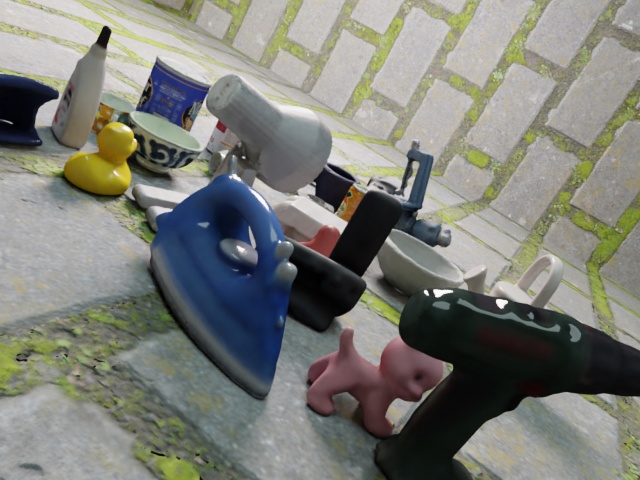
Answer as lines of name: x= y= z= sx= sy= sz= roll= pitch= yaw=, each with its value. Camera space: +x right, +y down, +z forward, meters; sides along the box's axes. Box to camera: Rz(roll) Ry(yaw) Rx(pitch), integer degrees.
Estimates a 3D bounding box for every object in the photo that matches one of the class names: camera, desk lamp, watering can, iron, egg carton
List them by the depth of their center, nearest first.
iron: x=-0.079 y=0.021 z=0.592 sx=0.119 sy=0.141 sz=0.257 roll=14 pitch=23 yaw=-40
desk lamp: x=-0.108 y=-0.103 z=0.769 sx=0.204 sy=0.213 sz=0.117 roll=11 pitch=25 yaw=-45
watering can: x=0.299 y=0.103 z=0.879 sx=0.173 sy=0.194 sz=0.100 roll=22 pitch=19 yaw=-22
egg carton: x=-0.010 y=-0.011 z=0.910 sx=0.150 sy=0.069 sz=0.107 roll=31 pitch=17 yaw=3
camera: x=0.157 y=-0.077 z=1.305 sx=0.137 sy=0.101 sz=0.143 roll=30 pitch=17 yaw=0

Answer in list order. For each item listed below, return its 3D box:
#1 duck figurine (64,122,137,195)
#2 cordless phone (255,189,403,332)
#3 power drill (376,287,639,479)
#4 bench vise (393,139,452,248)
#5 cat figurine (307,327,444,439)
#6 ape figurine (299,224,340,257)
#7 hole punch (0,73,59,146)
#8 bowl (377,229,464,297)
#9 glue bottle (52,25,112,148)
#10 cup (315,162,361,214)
duck figurine: x=-0.274 y=-0.111 z=0.738 sx=0.077 sy=0.086 sz=0.105 roll=32 pitch=18 yaw=7
cordless phone: x=0.006 y=0.003 z=0.706 sx=0.148 sy=0.185 sz=0.094 roll=28 pitch=18 yaw=-7
power drill: x=0.155 y=0.145 z=0.511 sx=0.230 sy=0.208 sz=0.075 roll=27 pitch=18 yaw=-9
bench vise: x=0.189 y=-0.077 z=1.157 sx=0.207 sy=0.219 sz=0.122 roll=32 pitch=17 yaw=6
cat figurine: x=0.066 y=0.127 z=0.570 sx=0.128 sy=0.117 sz=0.067 roll=25 pitch=18 yaw=-15
ape figurine: x=0.001 y=0.021 z=0.803 sx=0.077 sy=0.092 sz=0.076 roll=33 pitch=18 yaw=9
hole punch: x=-0.402 y=-0.179 z=0.714 sx=0.101 sy=0.091 sz=0.109 roll=37 pitch=19 yaw=22
bowl: x=0.162 y=0.053 z=0.997 sx=0.167 sy=0.074 sz=0.167 roll=27 pitch=18 yaw=-9
glue bottle: x=-0.330 y=-0.220 z=0.807 sx=0.037 sy=0.173 sz=0.078 roll=11 pitch=25 yaw=-45
cup: x=0.013 y=-0.104 z=1.160 sx=0.117 sy=0.095 sz=0.092 roll=37 pitch=19 yaw=21
